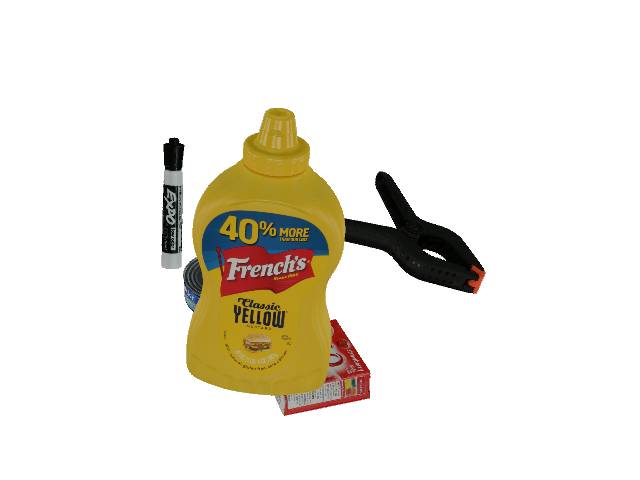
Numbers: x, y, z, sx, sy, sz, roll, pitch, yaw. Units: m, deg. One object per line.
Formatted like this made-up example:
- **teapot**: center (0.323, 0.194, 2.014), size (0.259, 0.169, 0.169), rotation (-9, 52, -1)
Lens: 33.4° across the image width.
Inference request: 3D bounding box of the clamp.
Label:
- **clamp**: center (0.095, -0.001, 1.255), size (0.210, 0.036, 0.164), rotation (38, 43, 27)

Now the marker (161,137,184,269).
- **marker**: center (-0.135, -0.034, 0.977), size (0.020, 0.121, 0.020), rotation (3, 15, -1)

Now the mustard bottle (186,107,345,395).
- **mustard bottle**: center (-0.034, 0.007, 0.682), size (0.096, 0.192, 0.058), rotation (7, 28, 2)

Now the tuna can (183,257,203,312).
- **tuna can**: center (-0.108, 0.050, 1.175), size (0.086, 0.034, 0.086), rotation (2, 36, -2)

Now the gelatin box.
- **gelatin box**: center (-0.007, 0.101, 0.873), size (0.073, 0.030, 0.089), rotation (-9, 28, -14)
